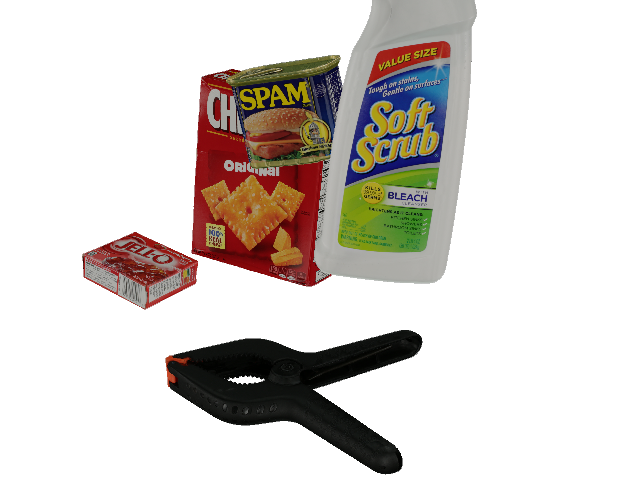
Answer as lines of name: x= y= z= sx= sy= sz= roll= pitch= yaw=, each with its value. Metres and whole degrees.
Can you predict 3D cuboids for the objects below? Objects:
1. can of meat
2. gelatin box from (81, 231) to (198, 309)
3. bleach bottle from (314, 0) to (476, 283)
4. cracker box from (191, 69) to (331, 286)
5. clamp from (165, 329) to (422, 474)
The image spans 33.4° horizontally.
can of meat: x=-0.025 y=-0.113 z=0.951 sx=0.102 sy=0.084 sz=0.057 roll=-4 pitch=20 yaw=27
gelatin box: x=-0.177 y=0.027 z=1.047 sx=0.089 sy=0.030 sz=0.073 roll=24 pitch=31 yaw=29
bleach bottle: x=0.053 y=-0.096 z=0.751 sx=0.102 sy=0.251 sz=0.068 roll=6 pitch=24 yaw=8
cracker box: x=-0.059 y=-0.070 z=1.202 sx=0.164 sy=0.214 sz=0.072 roll=16 pitch=23 yaw=26
clamp: x=-0.019 y=0.111 z=0.863 sx=0.210 sy=0.036 sz=0.164 roll=9 pitch=30 yaw=15
